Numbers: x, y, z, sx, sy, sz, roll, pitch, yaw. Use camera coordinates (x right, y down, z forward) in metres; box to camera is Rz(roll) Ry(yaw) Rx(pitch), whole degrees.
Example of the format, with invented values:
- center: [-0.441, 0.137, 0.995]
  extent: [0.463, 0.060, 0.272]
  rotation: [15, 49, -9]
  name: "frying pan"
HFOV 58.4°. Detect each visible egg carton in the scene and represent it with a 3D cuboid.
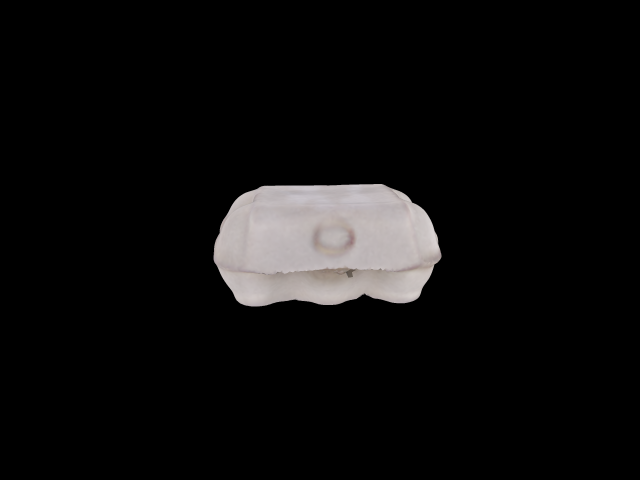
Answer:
- center: [0.004, 0.001, 0.400]
  extent: [0.150, 0.069, 0.107]
  rotation: [-1, 15, -5]
  name: "egg carton"
